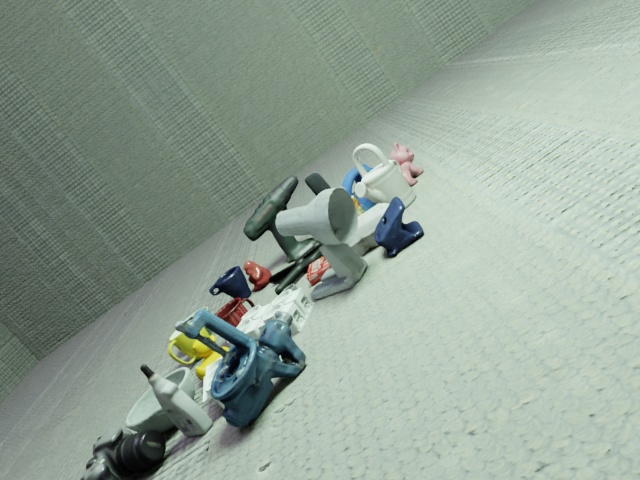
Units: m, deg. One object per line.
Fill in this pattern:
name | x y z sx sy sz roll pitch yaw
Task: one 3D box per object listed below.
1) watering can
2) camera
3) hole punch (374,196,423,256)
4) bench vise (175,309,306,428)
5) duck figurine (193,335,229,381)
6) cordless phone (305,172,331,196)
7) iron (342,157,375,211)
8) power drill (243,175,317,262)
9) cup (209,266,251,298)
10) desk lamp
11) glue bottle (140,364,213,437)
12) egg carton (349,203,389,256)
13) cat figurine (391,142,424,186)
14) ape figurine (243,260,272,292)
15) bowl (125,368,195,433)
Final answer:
watering can | 0.154 -0.160 1.480 0.100 0.194 0.173 -29 16 28
camera | -0.373 0.416 1.092 0.136 0.101 0.143 -30 16 27
hole punch | 0.161 -0.032 1.261 0.101 0.091 0.108 -35 14 8
bench vise | -0.146 0.190 1.020 0.121 0.220 0.208 -25 18 39
duck figurine | -0.263 0.268 1.333 0.077 0.086 0.105 -26 18 38
cordless phone | -0.006 -0.104 1.706 0.147 0.185 0.094 -33 15 17
iron | 0.108 -0.127 1.594 0.118 0.141 0.259 -26 17 36
power drill | -0.106 -0.050 1.727 0.230 0.208 0.075 -40 14 -11
cup | -0.260 0.147 1.702 0.118 0.095 0.091 -37 14 2
desk lamp | 0.011 0.004 1.251 0.202 0.214 0.118 -25 18 40
glue bottle | -0.280 0.301 1.086 0.078 0.173 0.037 -24 19 42
egg carton | 0.124 -0.027 1.381 0.150 0.069 0.107 -34 14 12
cat figurine | 0.234 -0.220 1.639 0.067 0.118 0.128 -26 17 36
ape figurine | -0.191 0.100 1.692 0.076 0.092 0.077 -37 14 -2
bowl | -0.326 0.356 1.223 0.167 0.075 0.167 -34 14 10
